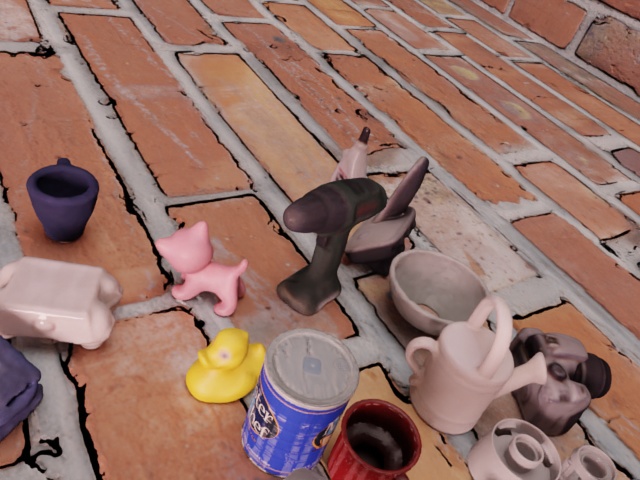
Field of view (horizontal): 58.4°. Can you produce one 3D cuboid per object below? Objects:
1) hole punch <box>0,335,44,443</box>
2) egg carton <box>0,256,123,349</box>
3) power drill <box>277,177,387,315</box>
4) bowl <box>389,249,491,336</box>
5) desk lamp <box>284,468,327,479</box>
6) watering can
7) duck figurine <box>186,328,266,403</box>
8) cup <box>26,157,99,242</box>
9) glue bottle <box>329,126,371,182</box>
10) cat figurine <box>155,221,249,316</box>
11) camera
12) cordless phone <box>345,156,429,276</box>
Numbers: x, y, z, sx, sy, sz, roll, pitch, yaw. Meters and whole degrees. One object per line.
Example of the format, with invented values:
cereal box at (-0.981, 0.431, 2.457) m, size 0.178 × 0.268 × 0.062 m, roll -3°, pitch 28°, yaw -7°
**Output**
hole punch at (-0.348, 0.148, 0.578) m, size 0.101 × 0.091 × 0.109 m, roll 25°, pitch 37°, yaw 7°
egg carton at (-0.322, 0.078, 0.695) m, size 0.150 × 0.069 × 0.107 m, roll 9°, pitch 38°, yaw -13°
power drill at (0.008, 0.003, 0.821) m, size 0.075 × 0.208 × 0.230 m, roll 35°, pitch 40°, yaw 19°
bowl at (0.177, 0.094, 0.894) m, size 0.167 × 0.075 × 0.167 m, roll 12°, pitch 38°, yaw -9°
desk lamp at (0.022, 0.305, 0.446) m, size 0.203 × 0.213 × 0.118 m, roll 32°, pitch 39°, yaw 16°
watering can at (0.202, 0.152, 0.733) m, size 0.173 × 0.194 × 0.100 m, roll 1°, pitch 41°, yaw -22°
duck figurine at (-0.108, 0.142, 0.697) m, size 0.105 × 0.086 × 0.077 m, roll -13°, pitch 48°, yaw -36°
cup at (-0.367, -0.054, 0.819) m, size 0.092 × 0.095 × 0.117 m, roll -1°, pitch 42°, yaw -25°
glue bottle at (0.059, -0.130, 1.039) m, size 0.037 × 0.173 × 0.078 m, roll -9°, pitch 45°, yaw -32°
cat figurine at (-0.159, 0.030, 0.787) m, size 0.128 × 0.118 × 0.067 m, roll 18°, pitch 37°, yaw -2°
camera at (0.355, 0.197, 0.824) m, size 0.137 × 0.101 × 0.143 m, roll 11°, pitch 38°, yaw -11°
cordless phone at (0.119, -0.047, 0.953) m, size 0.094 × 0.185 × 0.148 m, roll 25°, pitch 37°, yaw 8°
